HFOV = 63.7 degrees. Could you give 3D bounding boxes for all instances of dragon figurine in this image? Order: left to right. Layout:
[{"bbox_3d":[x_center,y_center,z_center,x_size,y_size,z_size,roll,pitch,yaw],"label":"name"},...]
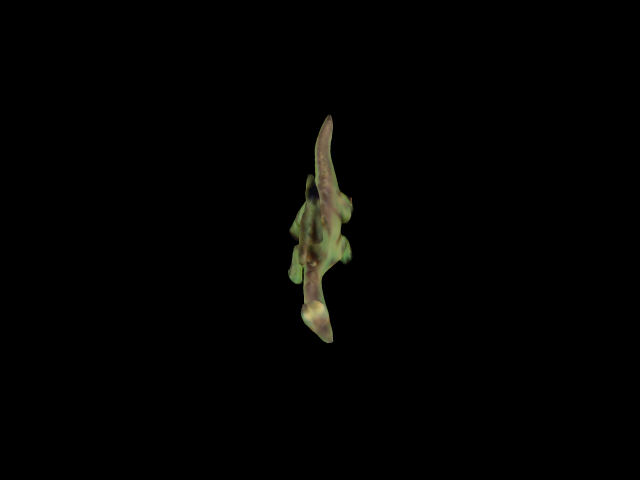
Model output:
[{"bbox_3d":[0.003,-0.043,0.850,0.122,0.413,0.241,0,-7,0],"label":"dragon figurine"}]
